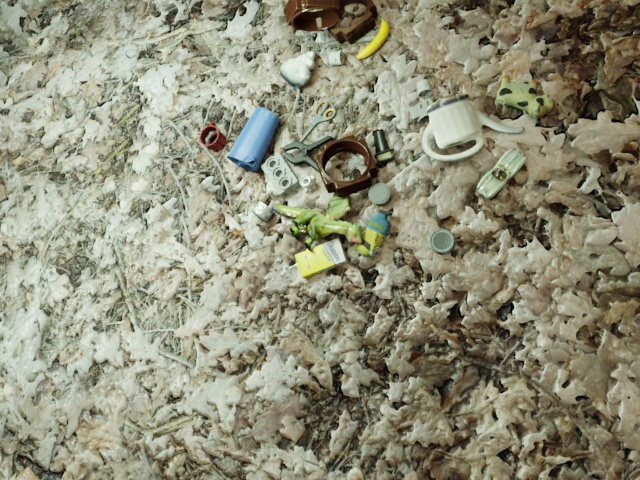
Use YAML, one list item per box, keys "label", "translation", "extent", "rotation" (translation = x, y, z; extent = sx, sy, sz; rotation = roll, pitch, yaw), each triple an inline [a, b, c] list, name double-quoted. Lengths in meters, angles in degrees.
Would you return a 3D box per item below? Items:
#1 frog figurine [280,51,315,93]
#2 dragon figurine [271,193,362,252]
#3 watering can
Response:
- label: "frog figurine"
  translation: [-0.080, -0.696, 2.076]
  extent: [0.158, 0.121, 0.140]
  rotation: [-51, 47, 13]
- label: "dragon figurine"
  translation: [0.006, -0.096, 1.900]
  extent: [0.244, 0.119, 0.417]
  rotation: [-34, 49, -14]
- label: "watering can"
  translation: [0.516, -0.409, 1.799]
  extent: [0.347, 0.104, 0.225]
  rotation: [-19, 88, 4]
